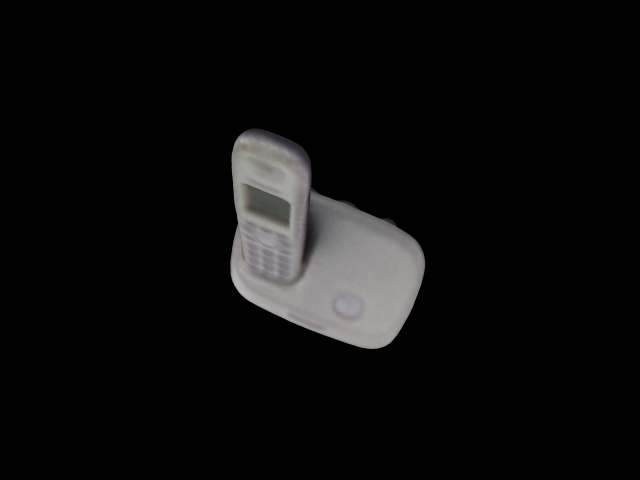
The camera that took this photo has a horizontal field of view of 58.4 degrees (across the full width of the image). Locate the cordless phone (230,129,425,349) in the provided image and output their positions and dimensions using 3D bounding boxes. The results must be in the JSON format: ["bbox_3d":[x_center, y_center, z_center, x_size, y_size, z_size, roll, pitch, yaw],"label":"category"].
[{"bbox_3d":[0.004,0.001,0.400,0.147,0.185,0.094,19,70,7],"label":"cordless phone"}]
